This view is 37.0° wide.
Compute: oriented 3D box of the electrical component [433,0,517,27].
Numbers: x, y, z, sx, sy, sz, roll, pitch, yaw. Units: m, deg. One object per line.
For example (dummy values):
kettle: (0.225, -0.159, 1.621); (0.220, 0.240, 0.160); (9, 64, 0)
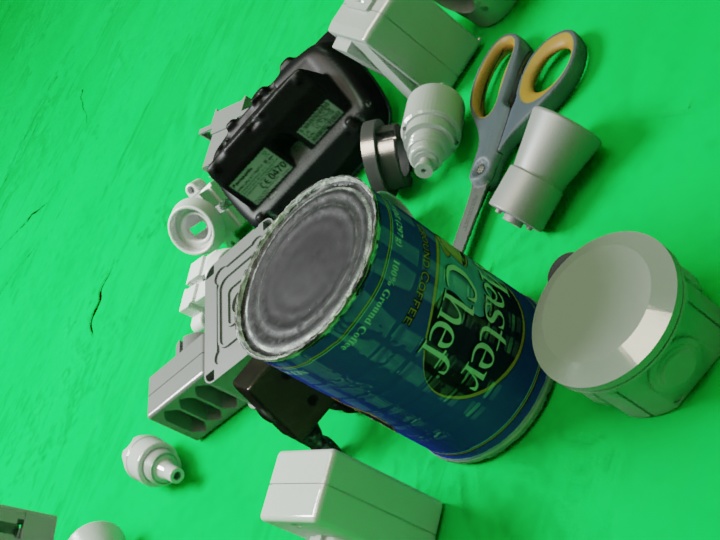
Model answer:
electrical component: (0.081, -0.206, 0.733); (0.079, 0.077, 0.044); (13, 74, 55)

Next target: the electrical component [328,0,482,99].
electrical component: (0.024, -0.165, 0.756); (0.061, 0.096, 0.062); (-57, 33, 1)

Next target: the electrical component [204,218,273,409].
electrical component: (-0.061, 0.032, 0.742); (0.078, 0.057, 0.113); (-38, 38, 27)

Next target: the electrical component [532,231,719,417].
electrical component: (0.126, 0.026, 0.509); (0.080, 0.051, 0.080); (-32, 41, 33)

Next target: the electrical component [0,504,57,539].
electrical component: (-0.277, 0.248, 0.806); (0.150, 0.062, 0.089); (-48, 32, 43)

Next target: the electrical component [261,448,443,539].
electrical component: (-0.008, 0.143, 0.558); (0.047, 0.083, 0.075); (-13, 54, 47)

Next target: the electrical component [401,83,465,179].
electrical component: (0.047, -0.089, 0.707); (0.040, 0.040, 0.078); (-31, 30, 35)

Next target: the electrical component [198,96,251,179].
electrical component: (-0.103, -0.108, 0.925); (0.081, 0.042, 0.063); (-13, 55, 48)

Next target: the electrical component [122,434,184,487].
electrical component: (-0.148, 0.142, 0.785); (0.061, 0.035, 0.035); (11, 72, 53)

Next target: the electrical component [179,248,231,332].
electrical component: (-0.106, 0.011, 0.828); (0.055, 0.048, 0.066); (-30, 42, 47)

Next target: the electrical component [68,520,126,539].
electrical component: (-0.182, 0.212, 0.764); (0.045, 0.045, 0.055); (-56, 33, 3)

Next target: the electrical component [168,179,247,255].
electrical component: (-0.125, -0.040, 0.874); (0.048, 0.066, 0.055); (-38, 4, 27)

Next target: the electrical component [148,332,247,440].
electrical component: (-0.117, 0.072, 0.791); (0.066, 0.047, 0.076); (-38, 38, 27)

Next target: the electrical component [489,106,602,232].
electrical component: (0.103, -0.055, 0.616); (0.065, 0.044, 0.044); (-61, 33, 4)

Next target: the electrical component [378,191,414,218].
electrical component: (0.000, 0.000, 0.700); (0.077, 0.044, 0.079); (-38, 39, 28)
